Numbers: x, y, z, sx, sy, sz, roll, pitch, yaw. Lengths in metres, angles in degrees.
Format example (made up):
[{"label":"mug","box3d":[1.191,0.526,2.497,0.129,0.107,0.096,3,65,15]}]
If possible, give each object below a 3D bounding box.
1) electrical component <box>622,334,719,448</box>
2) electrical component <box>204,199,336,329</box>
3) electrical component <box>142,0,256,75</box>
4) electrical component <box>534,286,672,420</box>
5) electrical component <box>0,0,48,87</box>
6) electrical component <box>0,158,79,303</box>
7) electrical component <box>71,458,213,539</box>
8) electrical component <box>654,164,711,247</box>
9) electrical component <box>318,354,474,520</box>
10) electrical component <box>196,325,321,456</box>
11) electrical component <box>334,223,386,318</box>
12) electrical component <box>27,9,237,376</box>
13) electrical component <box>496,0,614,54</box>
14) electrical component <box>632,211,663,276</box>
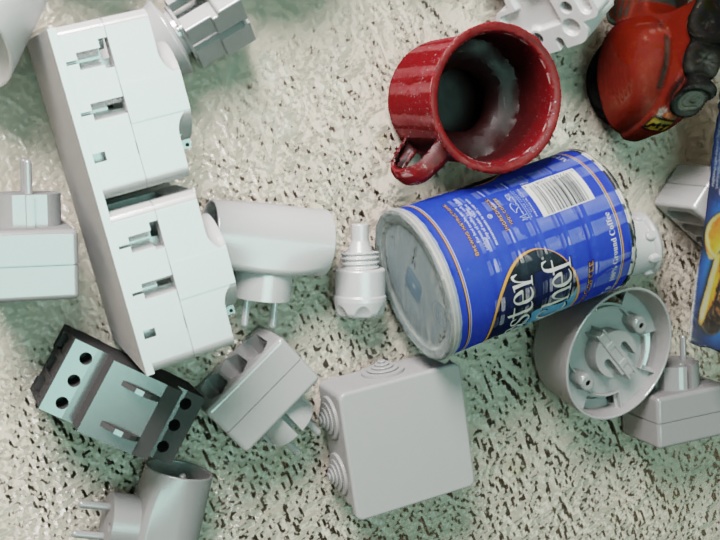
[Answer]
[{"label":"electrical component","box3d":[0.239,0.088,0.817,0.066,0.047,0.076,-8,100,-21]},{"label":"electrical component","box3d":[-0.060,-0.002,0.680,0.077,0.043,0.079,4,96,-23]},{"label":"electrical component","box3d":[-0.098,-0.146,0.636,0.055,0.066,0.048,-32,70,-5]},{"label":"electrical component","box3d":[0.177,0.057,0.777,0.099,0.064,0.099,-3,99,-22]},{"label":"electrical component","box3d":[-0.215,-0.150,0.565,0.099,0.099,0.064,33,72,-23]},{"label":"electrical component","box3d":[-0.189,-0.025,0.611,0.047,0.066,0.076,-3,99,-22]},{"label":"electrical component","box3d":[-0.138,0.158,0.671,0.079,0.044,0.077,12,93,-24]},{"label":"electrical component","box3d":[0.281,-0.056,0.813,0.083,0.047,0.075,37,83,-23]},{"label":"electrical component","box3d":[0.023,0.110,0.729,0.100,0.048,0.099,-13,102,-21]},{"label":"electrical component","box3d":[-0.056,0.088,0.693,0.065,0.047,0.076,-45,111,-11]},{"label":"electrical component","box3d":[0.000,0.000,0.711,0.035,0.035,0.061,-2,96,-22]},{"label":"electrical component","box3d":[-0.128,-0.047,0.611,0.060,0.105,0.186,-18,104,-20]},{"label":"electrical component","box3d":[0.138,-0.185,0.723,0.057,0.078,0.058,-48,113,-32]},{"label":"electrical component","box3d":[0.185,-0.014,0.782,0.062,0.048,0.048,-15,103,-13]}]
